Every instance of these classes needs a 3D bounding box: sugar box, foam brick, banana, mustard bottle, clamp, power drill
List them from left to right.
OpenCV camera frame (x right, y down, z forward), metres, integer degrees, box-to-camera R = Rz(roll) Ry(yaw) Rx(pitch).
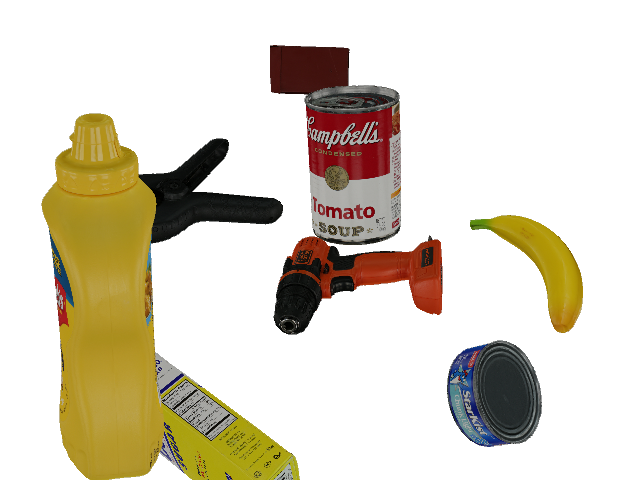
[{"bbox_3d":[-0.115,0.025,0.568,0.058,0.192,0.096,-3,27,-12],"label":"mustard bottle"},{"bbox_3d":[-0.132,-0.044,0.975,0.171,0.039,0.120,-10,38,-21],"label":"clamp"},{"bbox_3d":[-0.094,0.176,0.916,0.176,0.093,0.048,28,52,31],"label":"sugar box"},{"bbox_3d":[-0.012,-0.184,1.153,0.078,0.051,0.053,-1,11,-14],"label":"foam brick"},{"bbox_3d":[0.045,0.049,1.218,0.188,0.057,0.184,0,28,9],"label":"power drill"},{"bbox_3d":[0.230,0.025,1.116,0.069,0.037,0.198,-30,38,-2],"label":"banana"}]

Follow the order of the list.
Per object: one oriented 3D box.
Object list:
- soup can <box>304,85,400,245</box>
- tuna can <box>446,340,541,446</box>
[{"bbox_3d":[0.024,-0.056,0.777,0.068,0.102,0.068,-2,22,1],"label":"soup can"},{"bbox_3d":[0.145,0.129,0.892,0.085,0.086,0.034,0,-14,-43],"label":"tuna can"}]
